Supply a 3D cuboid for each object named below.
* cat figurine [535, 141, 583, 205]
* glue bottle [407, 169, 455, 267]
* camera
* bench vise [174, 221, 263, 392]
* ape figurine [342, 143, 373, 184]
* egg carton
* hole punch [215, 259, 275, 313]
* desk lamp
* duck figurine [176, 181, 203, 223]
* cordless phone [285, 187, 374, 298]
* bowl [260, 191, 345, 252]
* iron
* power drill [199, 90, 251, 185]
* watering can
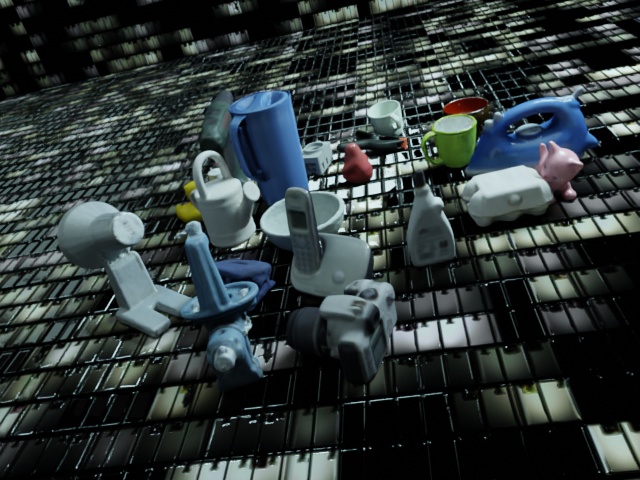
[{"bbox_3d":[0.428,-0.133,1.043,0.067,0.118,0.127,-13,31,4],"label":"cat figurine"},{"bbox_3d":[0.176,-0.038,0.942,0.078,0.173,0.037,-12,31,4],"label":"glue bottle"},{"bbox_3d":[0.028,0.116,0.825,0.136,0.101,0.143,2,34,26],"label":"camera"},{"bbox_3d":[-0.137,0.090,0.822,0.122,0.220,0.206,-26,32,-18],"label":"bench vise"},{"bbox_3d":[0.080,-0.177,1.293,0.078,0.092,0.076,-28,33,-21],"label":"ape figurine"},{"bbox_3d":[0.338,-0.080,1.042,0.150,0.069,0.107,-13,31,4],"label":"egg carton"},{"bbox_3d":[-0.147,0.063,0.999,0.108,0.091,0.101,4,35,29],"label":"hole punch"},{"bbox_3d":[-0.342,0.037,1.004,0.202,0.214,0.118,12,40,38],"label":"desk lamp"},{"bbox_3d":[-0.286,-0.094,1.322,0.104,0.086,0.077,-20,31,-8],"label":"duck figurine"},{"bbox_3d":[0.009,0.003,0.935,0.147,0.185,0.094,6,37,31],"label":"cordless phone"},{"bbox_3d":[-0.027,-0.024,1.105,0.167,0.075,0.167,-11,31,7],"label":"bowl"},{"bbox_3d":[0.418,-0.219,1.164,0.258,0.142,0.118,-12,31,5],"label":"iron"},{"bbox_3d":[-0.231,-0.239,1.415,0.075,0.209,0.229,-9,31,10],"label":"power drill"},{"bbox_3d":[-0.198,-0.091,1.172,0.172,0.194,0.101,-7,31,13],"label":"watering can"}]
